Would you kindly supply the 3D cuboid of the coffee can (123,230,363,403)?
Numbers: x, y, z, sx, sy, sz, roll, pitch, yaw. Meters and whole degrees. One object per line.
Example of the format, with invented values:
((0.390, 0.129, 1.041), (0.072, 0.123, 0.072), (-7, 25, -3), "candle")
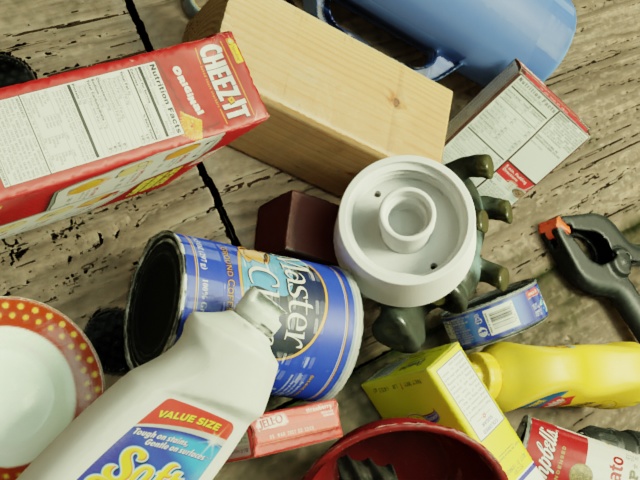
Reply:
((-0.055, 0.056, 0.756), (0.140, 0.103, 0.103), (13, 69, -28), "coffee can")

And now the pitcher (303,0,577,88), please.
((0.101, -0.215, 0.929), (0.242, 0.149, 0.145), (28, 31, -26), "pitcher")

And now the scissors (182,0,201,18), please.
((-0.042, -0.240, 0.907), (0.096, 0.016, 0.201), (46, 57, -14), "scissors")

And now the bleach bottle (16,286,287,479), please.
((-0.115, 0.130, 0.658), (0.102, 0.068, 0.251), (41, 84, -21), "bleach bottle")

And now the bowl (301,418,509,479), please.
((0.056, 0.187, 0.785), (0.162, 0.162, 0.055), (35, 17, -19), "bowl")

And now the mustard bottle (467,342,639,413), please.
((0.187, 0.115, 0.894), (0.191, 0.096, 0.058), (4, 75, -31), "mustard bottle")

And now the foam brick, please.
((-0.005, 0.001, 0.834), (0.078, 0.053, 0.051), (18, 67, -26), "foam brick")

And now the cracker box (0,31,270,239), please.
((-0.166, -0.057, 0.685), (0.213, 0.164, 0.072), (-23, 90, -35), "cracker box")

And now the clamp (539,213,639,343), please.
((0.279, 0.035, 1.011), (0.171, 0.039, 0.120), (21, 60, -19), "clamp")

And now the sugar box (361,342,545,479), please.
((0.114, 0.169, 0.834), (0.048, 0.094, 0.176), (-33, 94, -34), "sugar box")

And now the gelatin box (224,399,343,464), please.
((-0.038, 0.136, 0.751), (0.073, 0.089, 0.030), (-6, 77, -33), "gelatin box")

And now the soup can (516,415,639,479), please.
((0.208, 0.193, 0.876), (0.102, 0.068, 0.068), (19, 63, 6), "soup can")

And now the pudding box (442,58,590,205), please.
((0.164, -0.088, 0.933), (0.090, 0.114, 0.039), (40, 22, -16), "pudding box")

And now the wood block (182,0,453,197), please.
((-0.007, -0.109, 0.845), (0.205, 0.090, 0.091), (24, 63, -24), "wood block")

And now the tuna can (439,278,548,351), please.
((0.145, 0.063, 0.890), (0.085, 0.086, 0.034), (-21, 89, -35), "tuna can")

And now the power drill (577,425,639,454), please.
((0.292, 0.264, 0.939), (0.184, 0.057, 0.187), (17, 68, -24), "power drill")
